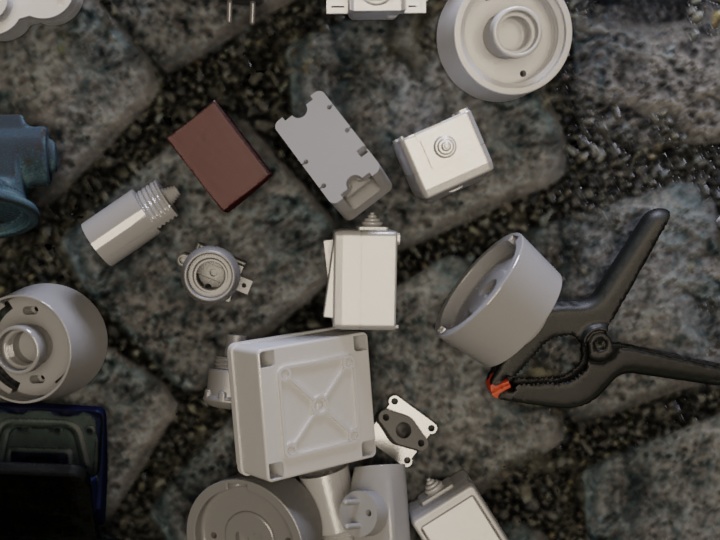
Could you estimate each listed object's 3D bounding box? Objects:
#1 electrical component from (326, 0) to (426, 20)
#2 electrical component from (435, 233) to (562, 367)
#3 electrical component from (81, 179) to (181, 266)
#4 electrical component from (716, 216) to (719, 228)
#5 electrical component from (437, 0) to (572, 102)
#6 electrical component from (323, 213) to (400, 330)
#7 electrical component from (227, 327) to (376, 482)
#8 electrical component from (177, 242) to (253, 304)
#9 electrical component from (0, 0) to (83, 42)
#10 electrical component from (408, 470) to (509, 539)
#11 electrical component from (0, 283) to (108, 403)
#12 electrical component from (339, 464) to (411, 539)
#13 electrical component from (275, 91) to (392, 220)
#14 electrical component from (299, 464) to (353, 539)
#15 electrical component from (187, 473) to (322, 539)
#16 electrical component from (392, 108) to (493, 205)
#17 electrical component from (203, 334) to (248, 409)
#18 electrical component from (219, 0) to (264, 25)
[{"bbox_3d":[0.012,-0.229,0.881,0.081,0.064,0.042,-1,95,-3],"label":"electrical component"},{"bbox_3d":[0.120,0.030,0.885,0.060,0.108,0.108,38,91,-11],"label":"electrical component"},{"bbox_3d":[-0.185,-0.044,0.893,0.081,0.043,0.043,-35,95,0],"label":"electrical component"},{"bbox_3d":[0.353,-0.041,0.916,0.096,0.061,0.061,43,91,3],"label":"electrical component"},{"bbox_3d":[0.122,-0.193,0.885,0.108,0.060,0.108,-1,98,-7],"label":"electrical component"},{"bbox_3d":[0.000,0.000,0.897,0.061,0.061,0.096,1,94,-3],"label":"electrical component"},{"bbox_3d":[-0.047,0.108,0.882,0.109,0.056,0.108,-7,95,-35],"label":"electrical component"},{"bbox_3d":[-0.123,0.003,0.894,0.066,0.055,0.048,22,92,-4],"label":"electrical component"},{"bbox_3d":[-0.296,-0.214,0.861,0.138,0.073,0.052,-17,95,-2],"label":"electrical component"},{"bbox_3d":[0.084,0.220,0.916,0.062,0.061,0.096,-32,95,-1],"label":"electrical component"},{"bbox_3d":[-0.270,0.062,0.898,0.099,0.064,0.099,1,95,11],"label":"electrical component"},{"bbox_3d":[0.009,0.199,0.883,0.044,0.079,0.077,-12,75,31],"label":"electrical component"},{"bbox_3d":[-0.020,-0.092,0.884,0.050,0.055,0.089,-37,70,3],"label":"electrical component"},{"bbox_3d":[-0.022,0.209,0.919,0.043,0.043,0.081,-14,95,-2],"label":"electrical component"},{"bbox_3d":[-0.083,0.217,0.901,0.108,0.060,0.108,4,100,22],"label":"electrical component"},{"bbox_3d":[0.068,-0.090,0.877,0.062,0.096,0.061,-24,95,-1],"label":"electrical component"},{"bbox_3d":[-0.106,0.086,0.907,0.048,0.048,0.062,5,87,-3],"label":"electrical component"},{"bbox_3d":[-0.097,-0.238,0.880,0.138,0.052,0.073,2,94,-3],"label":"electrical component"}]
